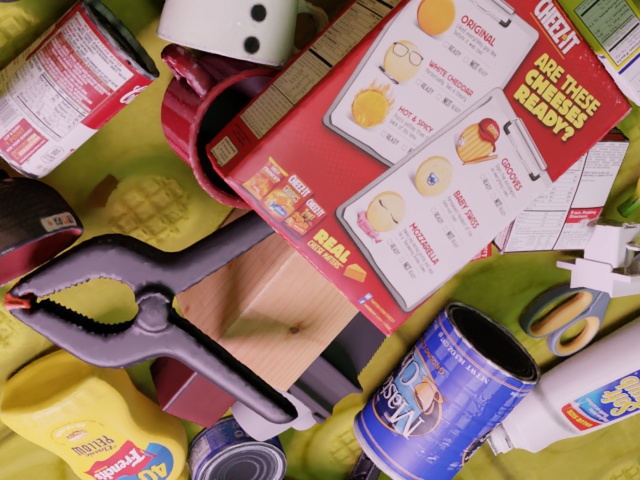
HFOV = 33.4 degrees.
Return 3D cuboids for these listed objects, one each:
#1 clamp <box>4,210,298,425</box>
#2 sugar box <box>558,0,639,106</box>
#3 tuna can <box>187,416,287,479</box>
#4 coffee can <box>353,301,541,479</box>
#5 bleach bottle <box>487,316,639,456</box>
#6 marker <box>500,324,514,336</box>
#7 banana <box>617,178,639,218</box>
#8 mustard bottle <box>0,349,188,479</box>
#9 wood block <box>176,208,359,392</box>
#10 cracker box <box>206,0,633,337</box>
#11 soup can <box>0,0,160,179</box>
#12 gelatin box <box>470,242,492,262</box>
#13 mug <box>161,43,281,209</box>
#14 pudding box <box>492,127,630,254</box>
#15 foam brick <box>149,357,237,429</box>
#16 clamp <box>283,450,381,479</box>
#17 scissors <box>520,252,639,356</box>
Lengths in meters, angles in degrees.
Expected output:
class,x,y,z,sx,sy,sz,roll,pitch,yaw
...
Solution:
class,x,y,z,sx,sy,sz,roll,pitch,yaw
clamp,-0.105,0.034,0.726,0.210,0.036,0.164,10,103,-3
sugar box,0.176,-0.173,0.740,0.048,0.093,0.176,-46,130,13
tuna can,-0.073,0.198,0.948,0.086,0.034,0.086,-11,129,-15
coffee can,0.110,0.139,0.939,0.102,0.103,0.140,23,113,-35
bleach bottle,0.278,0.144,1.047,0.251,0.068,0.102,-29,132,2
marker,0.141,0.130,1.002,0.020,0.020,0.121,17,117,-33
banana,0.357,-0.055,0.949,0.197,0.037,0.070,-2,142,-20
mustard bottle,-0.163,0.162,0.863,0.096,0.058,0.191,-24,134,14
wood block,-0.005,0.001,0.794,0.090,0.090,0.206,29,109,-38
cracker box,0.061,-0.070,0.661,0.214,0.072,0.164,-44,120,3
soup can,-0.160,-0.095,0.667,0.102,0.068,0.068,-40,131,8
gelatin box,0.102,-0.018,0.866,0.073,0.030,0.089,-15,129,-13
mug,-0.063,-0.084,0.701,0.093,0.082,0.117,-47,123,-3
pudding box,0.194,-0.044,0.882,0.089,0.039,0.114,-1,124,-23
foam brick,-0.090,0.102,0.857,0.051,0.053,0.078,29,111,-37
clamp,0.012,0.258,1.029,0.120,0.039,0.171,-11,131,-2
scissors,0.281,0.045,1.002,0.201,0.016,0.096,-28,133,-2
